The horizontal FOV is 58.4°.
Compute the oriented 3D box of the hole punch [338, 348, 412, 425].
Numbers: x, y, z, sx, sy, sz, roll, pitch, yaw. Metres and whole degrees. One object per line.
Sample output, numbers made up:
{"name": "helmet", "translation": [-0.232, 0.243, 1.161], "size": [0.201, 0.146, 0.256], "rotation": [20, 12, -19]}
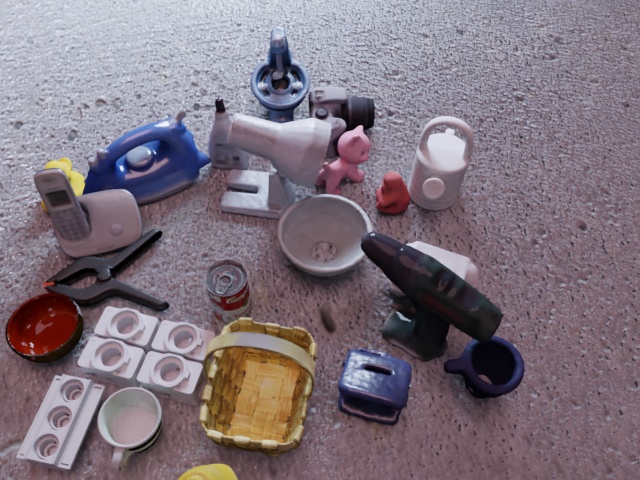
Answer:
{"name": "hole punch", "translation": [0.082, 0.214, 0.873], "size": [0.108, 0.091, 0.101], "rotation": [13, 57, 7]}

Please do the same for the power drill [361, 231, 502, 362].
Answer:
{"name": "power drill", "translation": [0.155, 0.098, 0.882], "size": [0.229, 0.208, 0.076], "rotation": [28, 60, 16]}

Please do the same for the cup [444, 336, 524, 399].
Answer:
{"name": "cup", "translation": [0.243, 0.207, 0.880], "size": [0.118, 0.095, 0.091], "rotation": [-1, 56, -2]}

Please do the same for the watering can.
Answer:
{"name": "watering can", "translation": [0.226, -0.144, 1.055], "size": [0.101, 0.194, 0.173], "rotation": [-2, 56, -3]}

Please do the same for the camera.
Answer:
{"name": "camera", "translation": [0.045, -0.256, 1.181], "size": [0.137, 0.101, 0.143], "rotation": [-2, 56, -3]}

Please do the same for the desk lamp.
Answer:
{"name": "desk lamp", "translation": [-0.083, -0.135, 1.028], "size": [0.203, 0.214, 0.118], "rotation": [6, 56, 3]}

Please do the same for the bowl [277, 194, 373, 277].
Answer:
{"name": "bowl", "translation": [0.009, 0.004, 1.022], "size": [0.167, 0.075, 0.167], "rotation": [1, 56, -1]}

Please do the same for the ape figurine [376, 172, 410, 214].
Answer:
{"name": "ape figurine", "translation": [0.136, -0.095, 1.081], "size": [0.076, 0.092, 0.078], "rotation": [32, 61, 19]}

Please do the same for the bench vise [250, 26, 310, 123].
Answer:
{"name": "bench vise", "translation": [-0.094, -0.361, 1.176], "size": [0.121, 0.220, 0.207], "rotation": [-17, 58, -12]}

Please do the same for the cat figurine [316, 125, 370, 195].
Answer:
{"name": "cat figurine", "translation": [0.049, -0.160, 1.107], "size": [0.128, 0.118, 0.067], "rotation": [-38, 64, -23]}

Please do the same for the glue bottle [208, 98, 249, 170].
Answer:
{"name": "glue bottle", "translation": [-0.181, -0.204, 1.096], "size": [0.078, 0.173, 0.037], "rotation": [7, 56, 4]}

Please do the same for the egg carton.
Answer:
{"name": "egg carton", "translation": [0.196, 0.066, 0.988], "size": [0.150, 0.069, 0.107], "rotation": [18, 57, 10]}

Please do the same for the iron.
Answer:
{"name": "iron", "translation": [-0.345, -0.151, 1.075], "size": [0.259, 0.141, 0.118], "rotation": [-29, 61, -19]}

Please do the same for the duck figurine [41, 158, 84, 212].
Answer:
{"name": "duck figurine", "translation": [-0.490, -0.107, 1.074], "size": [0.077, 0.086, 0.104], "rotation": [12, 57, 6]}

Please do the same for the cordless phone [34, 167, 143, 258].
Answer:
{"name": "cordless phone", "translation": [-0.395, -0.059, 0.985], "size": [0.148, 0.185, 0.094], "rotation": [-16, 58, -12]}
